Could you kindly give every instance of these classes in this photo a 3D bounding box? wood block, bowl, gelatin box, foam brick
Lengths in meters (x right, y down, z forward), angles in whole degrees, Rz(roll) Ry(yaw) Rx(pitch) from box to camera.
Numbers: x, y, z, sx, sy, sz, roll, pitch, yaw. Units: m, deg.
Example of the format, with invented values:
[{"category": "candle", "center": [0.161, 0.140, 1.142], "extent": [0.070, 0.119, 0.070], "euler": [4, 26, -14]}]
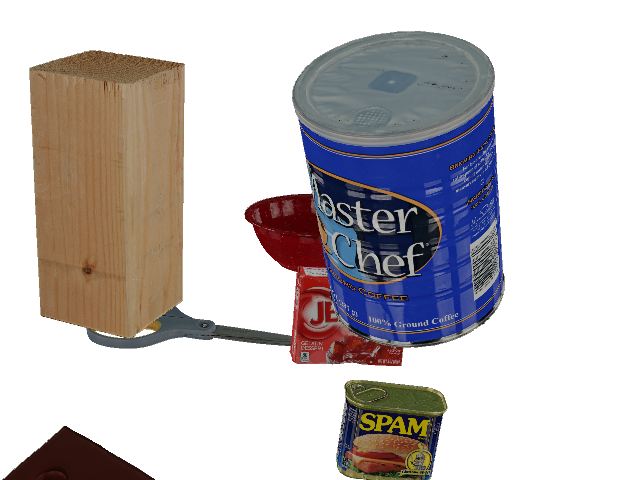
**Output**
[{"category": "wood block", "center": [-0.169, -0.039, 0.858], "extent": [0.091, 0.206, 0.090], "euler": [12, 23, 20]}, {"category": "bowl", "center": [0.001, -0.004, 1.127], "extent": [0.162, 0.055, 0.162], "euler": [1, 17, 0]}, {"category": "gelatin box", "center": [0.023, 0.060, 0.845], "extent": [0.089, 0.073, 0.030], "euler": [3, 13, -8]}, {"category": "foam brick", "center": [-0.094, 0.127, 0.450], "extent": [0.078, 0.051, 0.052], "euler": [22, 45, 29]}]

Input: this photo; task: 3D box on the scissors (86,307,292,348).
[{"category": "scissors", "center": [-0.118, 0.073, 1.010], "extent": [0.201, 0.016, 0.096], "euler": [-1, 33, -9]}]

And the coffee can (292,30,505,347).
[{"category": "coffee can", "center": [0.046, -0.027, 0.580], "extent": [0.103, 0.140, 0.103], "euler": [-7, 38, 5]}]

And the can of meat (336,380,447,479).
[{"category": "can of meat", "center": [0.069, 0.193, 1.070], "extent": [0.102, 0.084, 0.057], "euler": [7, 17, -4]}]
